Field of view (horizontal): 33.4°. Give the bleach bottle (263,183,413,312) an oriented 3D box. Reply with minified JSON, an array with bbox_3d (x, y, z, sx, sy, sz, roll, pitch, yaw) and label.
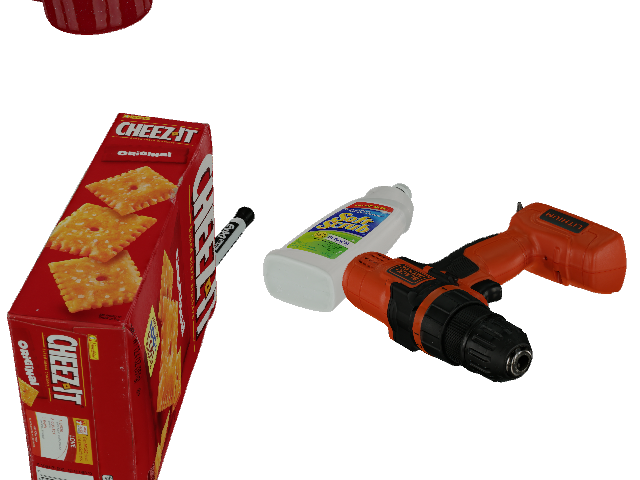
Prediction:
[{"bbox_3d":[0.038,-0.006,1.327,0.103,0.068,0.250,16,36,26],"label":"bleach bottle"}]

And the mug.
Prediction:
[{"bbox_3d":[-0.182,-0.204,0.788,0.117,0.081,0.093,-3,37,2],"label":"mug"}]

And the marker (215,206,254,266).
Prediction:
[{"bbox_3d":[-0.091,-0.003,1.045,0.020,0.020,0.121,0,25,18],"label":"marker"}]

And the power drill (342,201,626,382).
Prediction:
[{"bbox_3d":[0.136,0.033,0.791,0.187,0.057,0.185,-17,28,-29],"label":"power drill"}]

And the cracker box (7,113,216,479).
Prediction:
[{"bbox_3d":[-0.117,0.045,0.659,0.072,0.164,0.213,7,36,4],"label":"cracker box"}]
